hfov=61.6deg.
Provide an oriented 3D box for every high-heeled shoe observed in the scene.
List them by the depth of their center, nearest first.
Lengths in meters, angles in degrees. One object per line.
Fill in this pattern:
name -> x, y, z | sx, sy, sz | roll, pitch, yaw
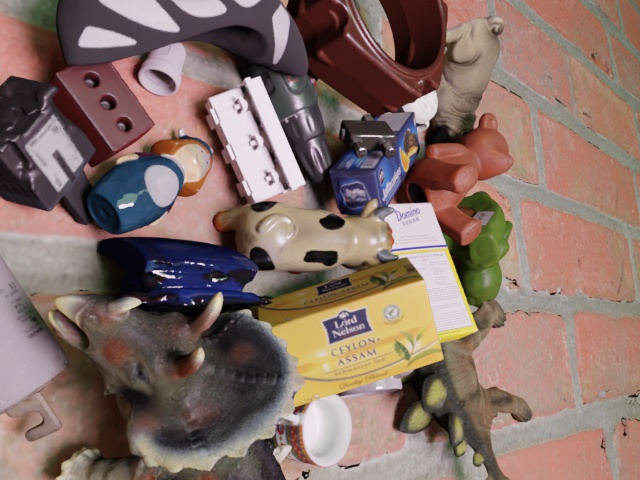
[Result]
high-heeled shoe -> -0.109, -0.173, 0.500 | 0.248, 0.086, 0.145 | 26, 81, -44

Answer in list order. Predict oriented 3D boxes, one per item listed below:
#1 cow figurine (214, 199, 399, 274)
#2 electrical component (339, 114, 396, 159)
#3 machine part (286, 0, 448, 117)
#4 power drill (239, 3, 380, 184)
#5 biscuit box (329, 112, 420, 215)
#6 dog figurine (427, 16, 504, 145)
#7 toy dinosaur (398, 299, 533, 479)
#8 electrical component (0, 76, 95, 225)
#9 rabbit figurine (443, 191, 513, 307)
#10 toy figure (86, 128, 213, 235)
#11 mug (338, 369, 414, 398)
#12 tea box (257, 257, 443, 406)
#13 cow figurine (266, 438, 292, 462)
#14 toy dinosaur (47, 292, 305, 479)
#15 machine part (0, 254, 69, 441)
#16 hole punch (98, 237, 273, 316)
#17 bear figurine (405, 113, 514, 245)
cow figurine -> -0.001, -0.002, 0.588 | 0.195, 0.127, 0.085 | 6, 79, -41
electrical component -> 0.054, -0.124, 0.638 | 0.063, 0.021, 0.094 | -1, 38, -15
machine part -> 0.066, -0.271, 0.646 | 0.201, 0.087, 0.201 | 25, 66, -35
power drill -> -0.006, -0.209, 0.679 | 0.207, 0.086, 0.231 | -44, 110, -34
biscuit box -> 0.077, -0.103, 0.698 | 0.203, 0.059, 0.062 | -55, 138, -50
dog figurine -> 0.237, -0.230, 0.852 | 0.121, 0.172, 0.190 | -18, 85, -34
toy dinosaur -> 0.161, 0.136, 0.729 | 0.198, 0.105, 0.471 | -12, 78, -41
electrical component -> -0.224, -0.063, 0.438 | 0.119, 0.048, 0.075 | 81, 27, -59
rabbit figurine -> 0.241, 0.020, 0.850 | 0.159, 0.121, 0.170 | -53, 135, -45
toy figure -> -0.146, -0.059, 0.506 | 0.154, 0.058, 0.064 | -49, 154, -48
mug -> 0.056, 0.125, 0.631 | 0.080, 0.109, 0.107 | 11, 61, -46
tea box -> 0.029, 0.093, 0.552 | 0.068, 0.170, 0.098 | -107, 179, -69
cow figurine -> -0.076, 0.169, 0.518 | 0.098, 0.068, 0.167 | -21, 95, -50
toy dinosaur -> -0.077, 0.214, 0.403 | 0.131, 0.192, 0.404 | -27, 101, -61
machine part -> -0.252, 0.037, 0.370 | 0.079, 0.079, 0.243 | -38, 105, -43
hole punch -> -0.126, 0.032, 0.474 | 0.142, 0.116, 0.092 | 10, 65, -42
bear figurine -> 0.221, -0.095, 0.770 | 0.196, 0.132, 0.120 | -27, 124, -23
